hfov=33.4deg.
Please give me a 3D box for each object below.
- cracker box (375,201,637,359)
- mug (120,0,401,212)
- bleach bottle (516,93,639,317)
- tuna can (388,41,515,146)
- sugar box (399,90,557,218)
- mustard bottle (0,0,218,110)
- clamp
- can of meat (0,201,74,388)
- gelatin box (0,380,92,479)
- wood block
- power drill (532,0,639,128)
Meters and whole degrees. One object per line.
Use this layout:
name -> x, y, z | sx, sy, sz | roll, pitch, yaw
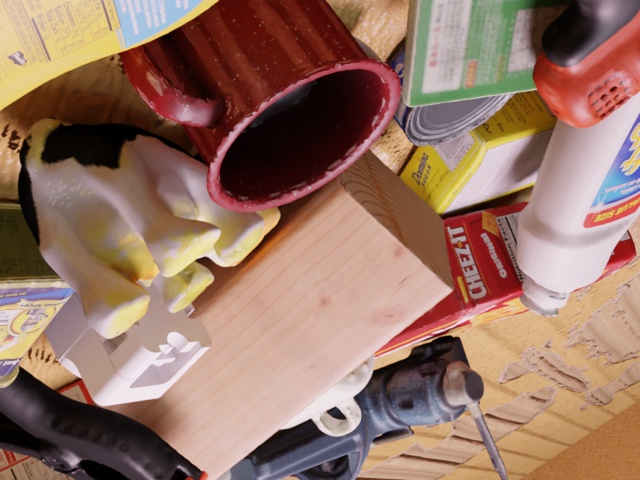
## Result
cracker box -> 0.113, 0.031, 0.815 | 0.213, 0.072, 0.164 | -13, 167, -41
mug -> -0.034, -0.071, 0.450 | 0.117, 0.081, 0.093 | -9, 147, -46
bleach bottle -> 0.188, -0.064, 0.665 | 0.102, 0.068, 0.251 | -6, 125, -40
tuna can -> 0.077, -0.094, 0.610 | 0.086, 0.034, 0.086 | -27, 157, -13
sugar box -> 0.146, -0.074, 0.726 | 0.175, 0.048, 0.093 | -21, 159, -31
mustard bottle -> -0.080, -0.102, 0.358 | 0.191, 0.058, 0.096 | -28, 150, -11
clamp -> -0.150, 0.115, 0.617 | 0.039, 0.171, 0.120 | -61, -176, -29
can of meat -> -0.172, 0.027, 0.506 | 0.101, 0.057, 0.084 | -1, 140, -53
gelatin box -> -0.180, 0.145, 0.714 | 0.089, 0.073, 0.030 | -25, 157, -18
wood block -> -0.030, 0.043, 0.637 | 0.206, 0.090, 0.091 | -41, -161, 20
power drill -> 0.149, -0.155, 0.471 | 0.184, 0.057, 0.187 | -40, 134, 9
